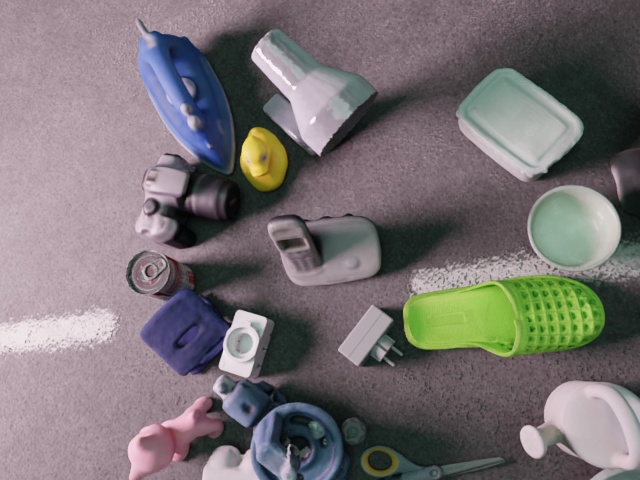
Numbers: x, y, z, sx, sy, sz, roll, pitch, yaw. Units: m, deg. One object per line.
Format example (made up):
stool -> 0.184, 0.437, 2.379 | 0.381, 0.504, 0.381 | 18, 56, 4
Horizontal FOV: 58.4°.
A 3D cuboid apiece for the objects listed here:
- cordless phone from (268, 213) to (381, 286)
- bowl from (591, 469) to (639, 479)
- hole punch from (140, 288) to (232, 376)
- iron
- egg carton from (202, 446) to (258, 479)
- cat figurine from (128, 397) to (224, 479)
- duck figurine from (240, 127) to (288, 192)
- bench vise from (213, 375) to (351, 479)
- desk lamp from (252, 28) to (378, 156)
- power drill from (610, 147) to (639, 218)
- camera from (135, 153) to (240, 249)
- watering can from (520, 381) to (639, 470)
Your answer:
cordless phone -> 0.007, 0.003, 0.802 | 0.147, 0.185, 0.094 | -11, 75, 7
bowl -> 0.394, 0.357, 0.708 | 0.167, 0.075, 0.167 | -2, 76, 9
hole punch -> -0.192, 0.138, 0.852 | 0.109, 0.091, 0.101 | -45, 74, -3
iron -> -0.217, -0.231, 0.919 | 0.118, 0.141, 0.258 | -31, 73, 2
egg carton -> -0.114, 0.367, 0.795 | 0.107, 0.069, 0.150 | 1, 77, 10
cat figurine -> -0.213, 0.280, 0.808 | 0.128, 0.118, 0.067 | -37, 73, 0
duck figurine -> -0.096, -0.136, 0.905 | 0.077, 0.086, 0.104 | -12, 75, 7
bench vise -> -0.067, 0.258, 0.735 | 0.207, 0.220, 0.121 | 17, 80, 13
desk lamp -> -0.013, -0.204, 0.840 | 0.203, 0.214, 0.118 | 42, 87, 16
power drill -> 0.452, -0.114, 0.742 | 0.075, 0.208, 0.229 | -10, 75, 8
camera -> -0.205, -0.059, 0.897 | 0.136, 0.101, 0.143 | 10, 78, 12
watering can -> 0.333, 0.225, 0.688 | 0.173, 0.194, 0.101 | -36, 73, 0
